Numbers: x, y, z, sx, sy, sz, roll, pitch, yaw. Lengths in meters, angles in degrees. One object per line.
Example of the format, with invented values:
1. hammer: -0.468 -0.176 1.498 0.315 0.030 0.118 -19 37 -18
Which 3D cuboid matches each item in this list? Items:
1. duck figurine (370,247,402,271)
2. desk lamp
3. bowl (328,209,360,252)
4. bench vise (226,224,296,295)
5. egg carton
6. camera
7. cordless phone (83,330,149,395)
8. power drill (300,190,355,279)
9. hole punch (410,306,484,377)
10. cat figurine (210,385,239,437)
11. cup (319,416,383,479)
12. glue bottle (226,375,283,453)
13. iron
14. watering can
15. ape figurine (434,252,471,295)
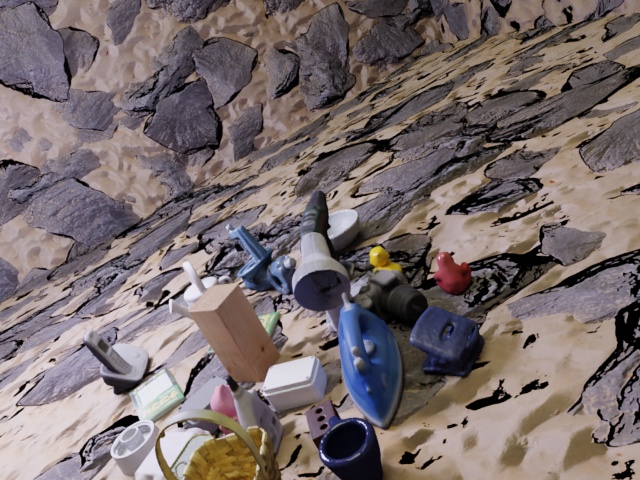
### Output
1. duck figurine: 0.148 0.059 1.364 0.077 0.086 0.104 -25 23 4
2. desk lamp: 0.018 0.098 1.253 0.118 0.214 0.203 -23 23 9
3. bowl: 0.047 -0.015 1.641 0.167 0.075 0.167 -22 23 10
4. bench vise: -0.154 0.040 1.551 0.207 0.220 0.121 -15 26 25
5. egg carton: -0.271 0.418 1.068 0.107 0.069 0.150 -12 27 31
6. camera: 0.147 0.127 1.203 0.143 0.101 0.136 -35 24 -18
7. cordless phone: -0.527 0.286 1.470 0.094 0.185 0.147 -25 23 3
8. power drill: 0.013 0.005 1.462 0.075 0.209 0.229 -18 25 20
9. hole punch: 0.228 0.177 1.024 0.100 0.091 0.109 -5 31 41
10. cat figurine: -0.171 0.331 1.086 0.067 0.118 0.127 -24 23 7
11. cup: 0.051 0.331 0.880 0.092 0.095 0.117 -31 23 -10
12. glue bottle: -0.122 0.305 1.018 0.037 0.173 0.078 -17 25 21
13. iron: 0.079 0.208 1.050 0.118 0.142 0.258 -23 23 7
14. watering can: -0.318 0.147 1.532 0.100 0.194 0.173 1 36 48
15. ape figurine: 0.275 0.064 1.212 0.077 0.092 0.076 -14 26 27
